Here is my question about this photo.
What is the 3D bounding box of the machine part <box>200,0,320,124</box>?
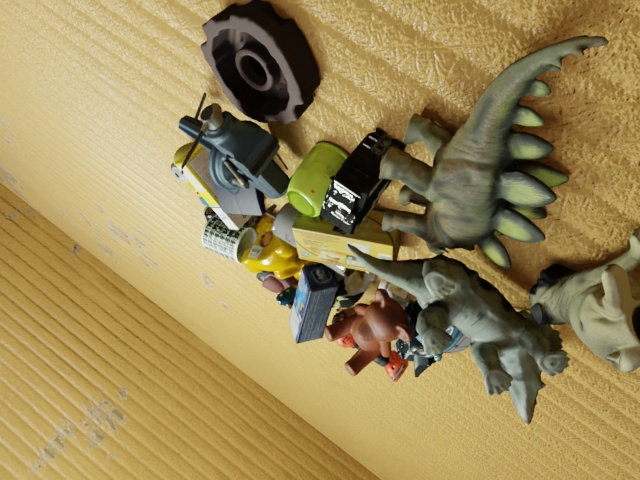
[{"bbox_3d":[-0.082,-0.243,0.744,0.179,0.056,0.179,30,152,18],"label":"machine part"}]

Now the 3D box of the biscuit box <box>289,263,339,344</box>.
[{"bbox_3d":[-0.014,0.128,1.070,0.202,0.063,0.059,106,149,-49],"label":"biscuit box"}]

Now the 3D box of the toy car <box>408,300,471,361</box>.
[{"bbox_3d":[0.224,0.146,0.941,0.103,0.109,0.161,19,144,-9],"label":"toy car"}]

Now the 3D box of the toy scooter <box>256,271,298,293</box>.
[{"bbox_3d":[-0.074,0.090,1.273,0.135,0.075,0.184,39,150,-2],"label":"toy scooter"}]

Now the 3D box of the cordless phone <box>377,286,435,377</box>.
[{"bbox_3d":[0.173,0.176,1.093,0.184,0.089,0.146,45,158,16],"label":"cordless phone"}]

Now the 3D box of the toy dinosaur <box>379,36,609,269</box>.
[{"bbox_3d":[0.177,-0.072,0.629,0.199,0.105,0.470,23,161,16],"label":"toy dinosaur"}]

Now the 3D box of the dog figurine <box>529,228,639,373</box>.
[{"bbox_3d":[0.316,0.093,0.636,0.121,0.172,0.190,50,148,2],"label":"dog figurine"}]

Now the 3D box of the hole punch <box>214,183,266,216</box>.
[{"bbox_3d":[-0.140,-0.109,0.996,0.142,0.092,0.115,8,138,38],"label":"hole punch"}]

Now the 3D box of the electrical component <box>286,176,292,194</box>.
[{"bbox_3d":[-0.018,-0.074,0.957,0.102,0.045,0.078,37,-177,12],"label":"electrical component"}]

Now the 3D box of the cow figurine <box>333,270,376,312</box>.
[{"bbox_3d":[0.044,0.108,1.109,0.068,0.098,0.167,35,155,-5],"label":"cow figurine"}]

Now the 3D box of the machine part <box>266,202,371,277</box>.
[{"bbox_3d":[-0.002,-0.003,1.006,0.243,0.079,0.079,30,154,18],"label":"machine part"}]

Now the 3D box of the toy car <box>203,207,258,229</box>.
[{"bbox_3d":[-0.199,-0.038,1.248,0.202,0.056,0.073,14,139,40],"label":"toy car"}]

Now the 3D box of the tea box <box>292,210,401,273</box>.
[{"bbox_3d":[0.047,-0.004,0.897,0.170,0.068,0.098,12,147,13],"label":"tea box"}]

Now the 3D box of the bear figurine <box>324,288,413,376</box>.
[{"bbox_3d":[0.093,0.174,1.012,0.120,0.132,0.195,57,169,10],"label":"bear figurine"}]

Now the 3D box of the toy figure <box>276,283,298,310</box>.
[{"bbox_3d":[-0.030,0.124,1.175,0.154,0.057,0.064,11,174,-44],"label":"toy figure"}]

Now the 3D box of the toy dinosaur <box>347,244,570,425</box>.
[{"bbox_3d":[0.207,0.098,0.763,0.404,0.131,0.192,42,-166,-7],"label":"toy dinosaur"}]

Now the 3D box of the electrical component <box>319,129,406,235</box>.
[{"bbox_3d":[0.056,-0.076,0.763,0.058,0.115,0.134,37,153,10],"label":"electrical component"}]

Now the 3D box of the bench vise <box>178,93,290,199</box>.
[{"bbox_3d":[-0.155,-0.152,0.857,0.241,0.129,0.223,31,-176,33],"label":"bench vise"}]

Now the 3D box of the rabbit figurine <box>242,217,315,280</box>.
[{"bbox_3d":[-0.048,0.035,1.131,0.163,0.122,0.173,-1,149,42],"label":"rabbit figurine"}]

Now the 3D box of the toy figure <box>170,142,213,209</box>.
[{"bbox_3d":[-0.231,-0.123,1.121,0.180,0.089,0.082,42,149,-27],"label":"toy figure"}]
